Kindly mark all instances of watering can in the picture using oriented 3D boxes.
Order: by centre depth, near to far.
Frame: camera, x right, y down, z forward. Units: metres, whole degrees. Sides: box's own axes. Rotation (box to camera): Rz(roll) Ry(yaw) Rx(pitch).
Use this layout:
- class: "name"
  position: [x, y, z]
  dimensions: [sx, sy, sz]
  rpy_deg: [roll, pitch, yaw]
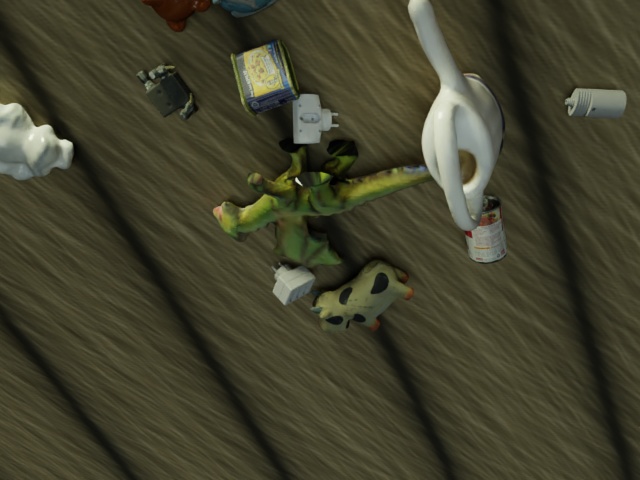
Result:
- class: "watering can"
  position: [0.201, -0.187, 0.749]
  dimensions: [0.104, 0.229, 0.342]
  rpy_deg: [-4, 117, 28]

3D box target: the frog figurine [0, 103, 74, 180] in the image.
- class: "frog figurine"
  position: [-0.524, -0.172, 0.906]
  dimensions: [0.160, 0.124, 0.135]
  rpy_deg: [-11, 110, -29]

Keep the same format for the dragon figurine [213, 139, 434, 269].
- class: "dragon figurine"
  position: [0.003, -0.046, 0.919]
  dimensions: [0.410, 0.125, 0.237]
  rpy_deg: [5, 134, 5]
